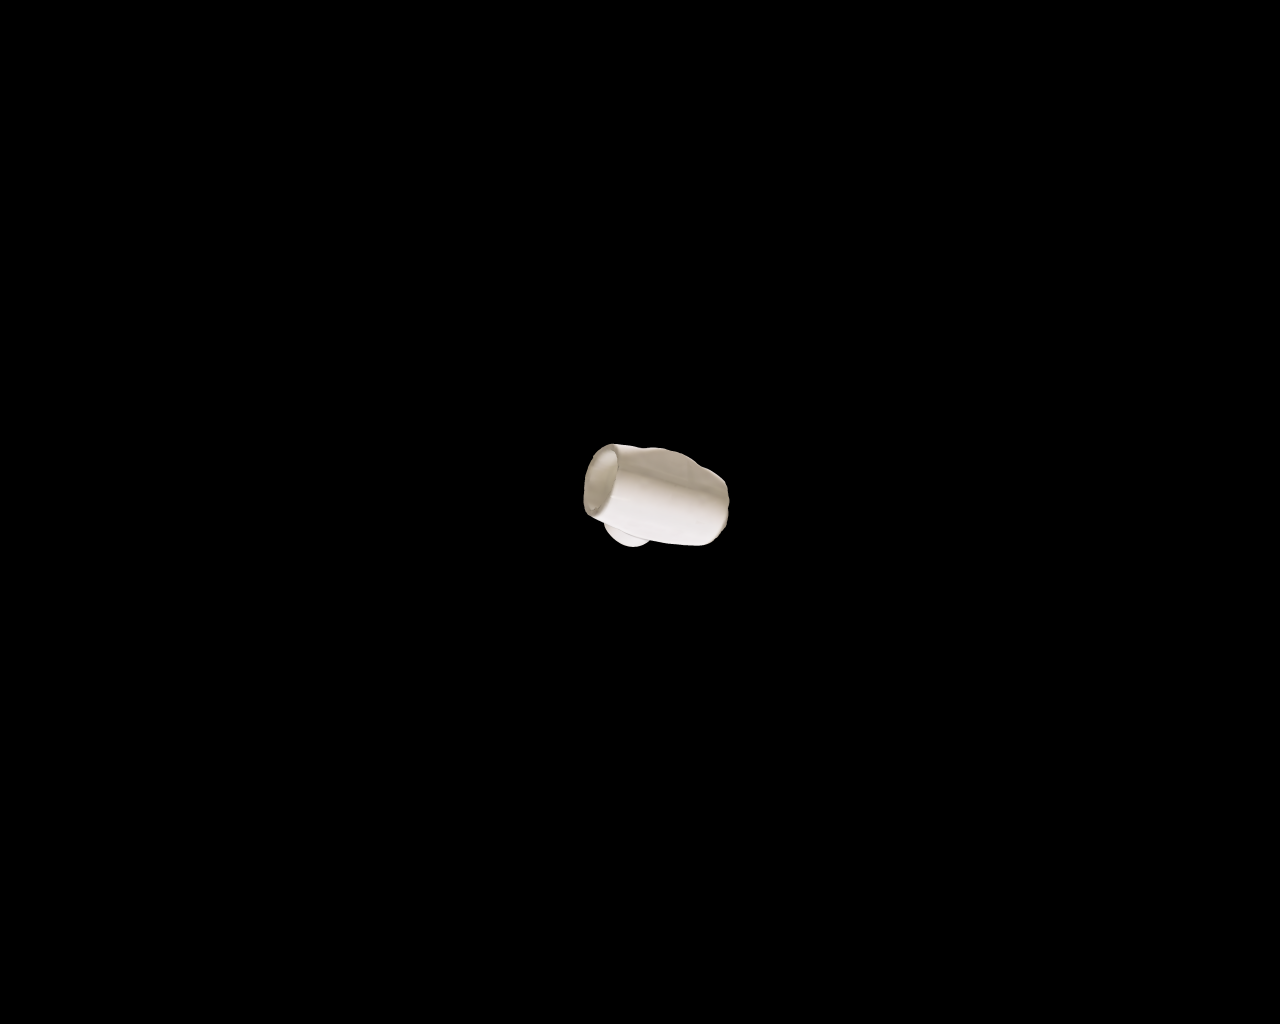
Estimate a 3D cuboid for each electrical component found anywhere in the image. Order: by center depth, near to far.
[{"bbox_3d":[0.001,-0.003,0.650,0.077,0.044,0.079,15,-32,-27],"label":"electrical component"}]
